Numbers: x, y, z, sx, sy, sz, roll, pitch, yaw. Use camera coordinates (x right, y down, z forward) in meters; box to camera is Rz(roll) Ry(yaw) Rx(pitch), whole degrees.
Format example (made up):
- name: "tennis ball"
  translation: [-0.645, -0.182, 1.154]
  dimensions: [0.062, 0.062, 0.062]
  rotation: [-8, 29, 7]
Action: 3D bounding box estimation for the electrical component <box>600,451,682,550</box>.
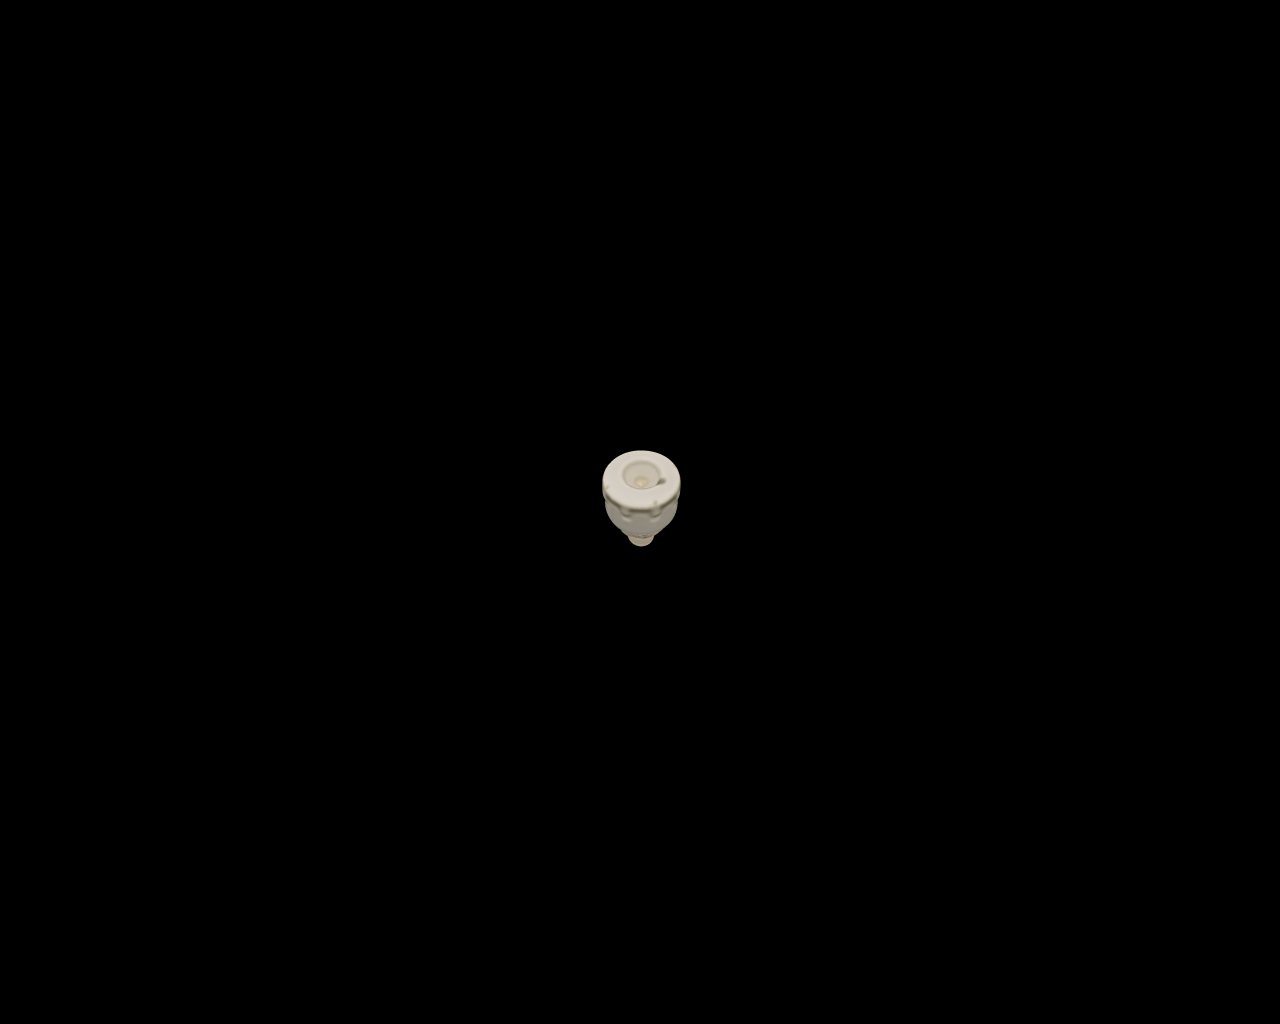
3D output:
- name: "electrical component"
  translation: [0.001, -0.003, 0.650]
  dimensions: [0.048, 0.048, 0.062]
  rotation: [0, -41, 0]
